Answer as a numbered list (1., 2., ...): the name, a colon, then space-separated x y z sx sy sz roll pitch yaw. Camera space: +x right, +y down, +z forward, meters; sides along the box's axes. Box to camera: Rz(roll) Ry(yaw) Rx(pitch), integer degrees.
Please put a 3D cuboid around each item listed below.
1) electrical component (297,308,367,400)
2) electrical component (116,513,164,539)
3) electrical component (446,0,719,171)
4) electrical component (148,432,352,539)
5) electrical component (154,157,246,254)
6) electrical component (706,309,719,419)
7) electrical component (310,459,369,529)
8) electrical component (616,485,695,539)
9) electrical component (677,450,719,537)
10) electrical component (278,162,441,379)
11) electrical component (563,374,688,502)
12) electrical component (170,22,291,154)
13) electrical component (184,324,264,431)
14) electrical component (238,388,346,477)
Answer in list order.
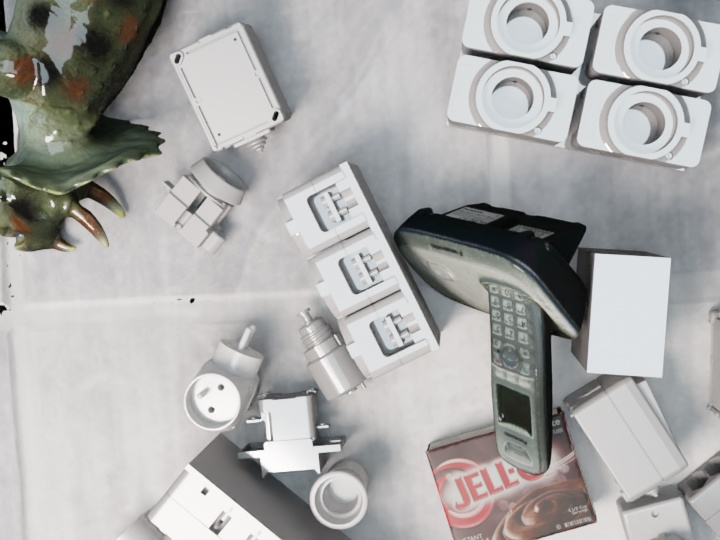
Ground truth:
1. electrical component: -0.025 0.066 0.844 0.040 0.040 0.078 -31 90 6
2. electrical component: -0.163 0.241 0.866 0.043 0.043 0.081 -45 89 6
3. electrical component: 0.166 -0.144 0.803 0.186 0.060 0.105 12 95 4
4. electrical component: -0.065 0.217 0.825 0.186 0.105 0.060 39 96 2
5. electrical component: -0.122 -0.055 0.843 0.066 0.048 0.055 41 104 2
6. electrical component: 0.298 0.066 0.804 0.061 0.062 0.096 1 94 5
7. electrical component: -0.013 0.171 0.837 0.044 0.065 0.044 0 93 6
8. electrical component: 0.232 0.217 0.813 0.047 0.076 0.083 -16 92 6
9. electrical component: 0.296 0.178 0.819 0.066 0.047 0.076 -41 89 6
10. electrical component: 0.000 0.000 0.813 0.062 0.089 0.150 -26 91 6
11. electrical component: 0.207 0.126 0.816 0.061 0.062 0.096 -33 90 6
12. electrical component: -0.095 -0.135 0.831 0.062 0.061 0.096 -23 98 7
13. electrical component: -0.099 0.079 0.833 0.043 0.077 0.079 24 95 4
14. electrical component: -0.054 0.127 0.850 0.081 0.042 0.063 -5 92 5
